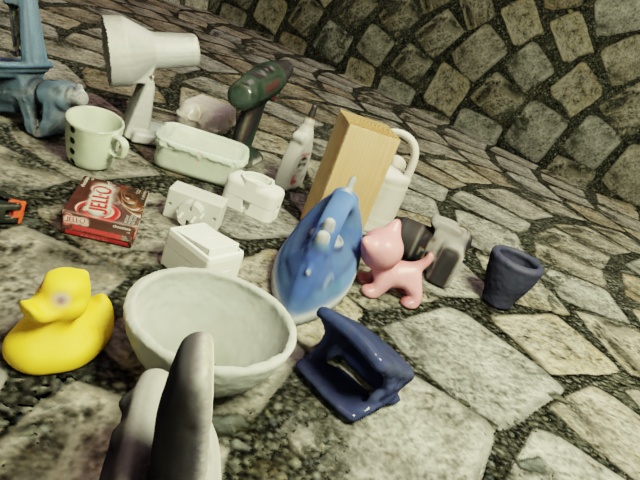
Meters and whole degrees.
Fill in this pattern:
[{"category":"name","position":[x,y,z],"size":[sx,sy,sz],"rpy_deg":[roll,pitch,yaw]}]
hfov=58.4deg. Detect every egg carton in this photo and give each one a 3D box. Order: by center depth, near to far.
[{"category":"egg carton","position":[-0.246,-0.267,1.252],"size":[0.107,0.069,0.150],"rpy_deg":[21,23,0]}]

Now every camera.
[{"category":"camera","position":[0.191,-0.003,1.009],"size":[0.136,0.101,0.143],"rpy_deg":[24,23,7]}]

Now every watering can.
[{"category":"watering can","position":[0.120,-0.120,1.084],"size":[0.101,0.194,0.173],"rpy_deg":[18,23,-8]}]

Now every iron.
[{"category":"iron","position":[0.007,0.003,0.788],"size":[0.118,0.141,0.258],"rpy_deg":[22,23,2]}]

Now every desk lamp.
[{"category":"desk lamp","position":[-0.316,-0.292,1.065],"size":[0.204,0.213,0.117],"rpy_deg":[6,27,-31]}]

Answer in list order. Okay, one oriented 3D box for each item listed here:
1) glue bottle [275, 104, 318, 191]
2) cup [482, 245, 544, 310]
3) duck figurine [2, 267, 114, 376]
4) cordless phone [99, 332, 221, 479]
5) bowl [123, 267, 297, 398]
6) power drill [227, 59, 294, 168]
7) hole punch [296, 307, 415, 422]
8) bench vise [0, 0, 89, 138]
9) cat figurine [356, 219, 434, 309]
[{"category":"glue bottle","position":[-0.038,-0.182,1.113],"size":[0.037,0.173,0.078],"rpy_deg":[27,24,14]},{"category":"cup","position":[0.325,0.068,0.976],"size":[0.118,0.095,0.091],"rpy_deg":[-2,32,-43]},{"category":"duck figurine","position":[-0.231,0.064,0.522],"size":[0.077,0.086,0.105],"rpy_deg":[30,24,19]},{"category":"cordless phone","position":[-0.091,0.123,0.386],"size":[0.094,0.185,0.147],"rpy_deg":[13,24,-19]},{"category":"bowl","position":[-0.111,0.100,0.560],"size":[0.167,0.075,0.167],"rpy_deg":[18,23,-8]},{"category":"power drill","position":[-0.130,-0.262,1.163],"size":[0.075,0.208,0.230],"rpy_deg":[24,23,7]},{"category":"hole punch","position":[0.044,0.123,0.621],"size":[0.101,0.091,0.108],"rpy_deg":[-6,35,-47]},{"category":"bench vise","position":[-0.461,-0.293,0.933],"size":[0.207,0.220,0.121],"rpy_deg":[18,23,-7]},{"category":"cat figurine","position":[0.107,0.029,0.847],"size":[0.128,0.118,0.067],"rpy_deg":[15,24,-15]}]
